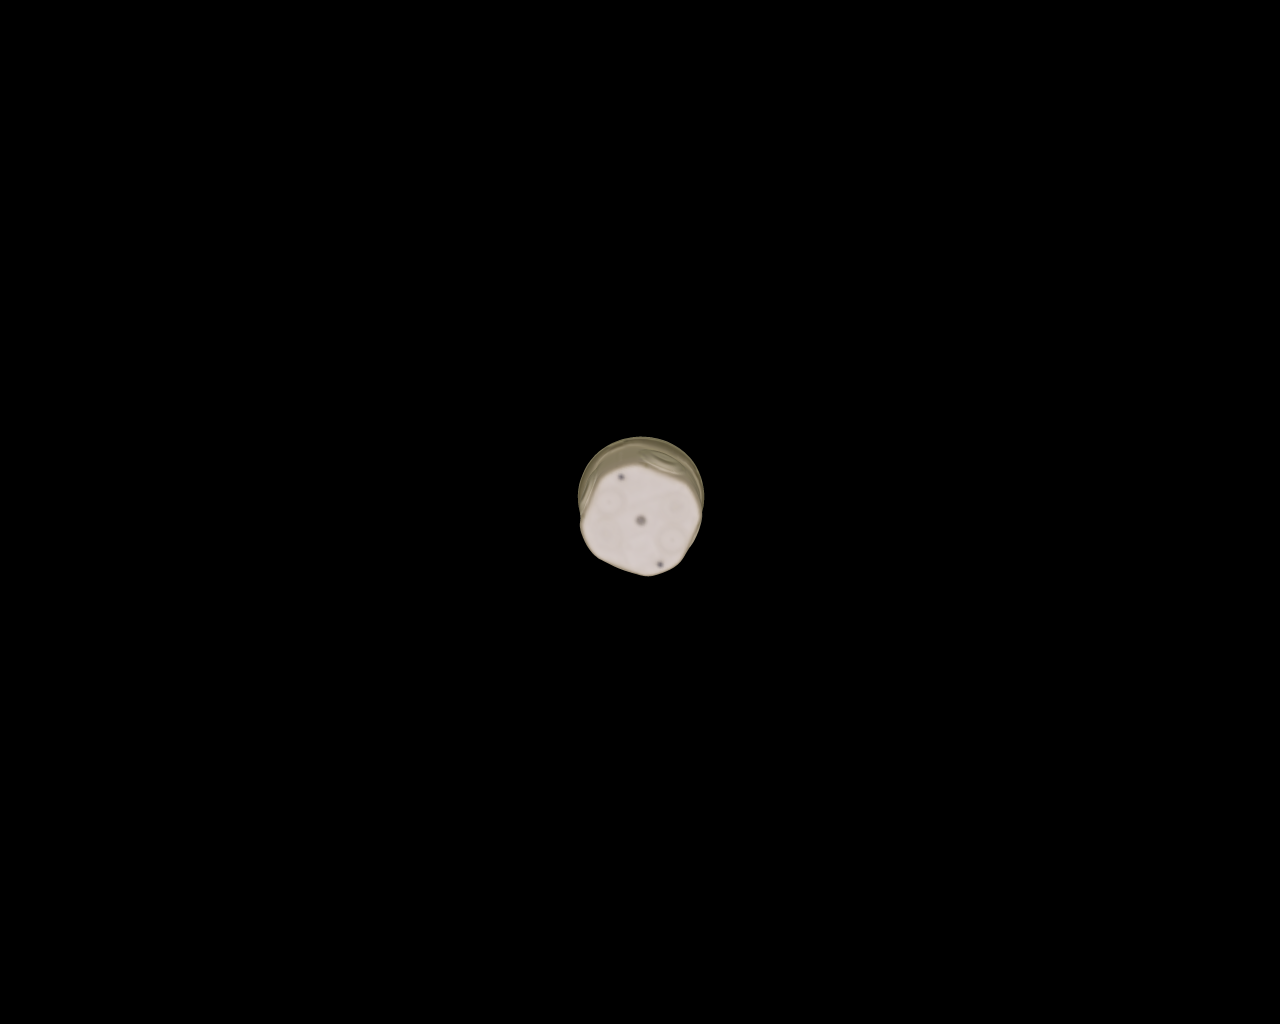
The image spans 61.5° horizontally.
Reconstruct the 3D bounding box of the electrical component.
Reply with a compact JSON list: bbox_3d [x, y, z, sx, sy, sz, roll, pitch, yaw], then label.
[{"bbox_3d":[0.001,-0.003,0.650,0.080,0.080,0.051,0,19,0],"label":"electrical component"}]
